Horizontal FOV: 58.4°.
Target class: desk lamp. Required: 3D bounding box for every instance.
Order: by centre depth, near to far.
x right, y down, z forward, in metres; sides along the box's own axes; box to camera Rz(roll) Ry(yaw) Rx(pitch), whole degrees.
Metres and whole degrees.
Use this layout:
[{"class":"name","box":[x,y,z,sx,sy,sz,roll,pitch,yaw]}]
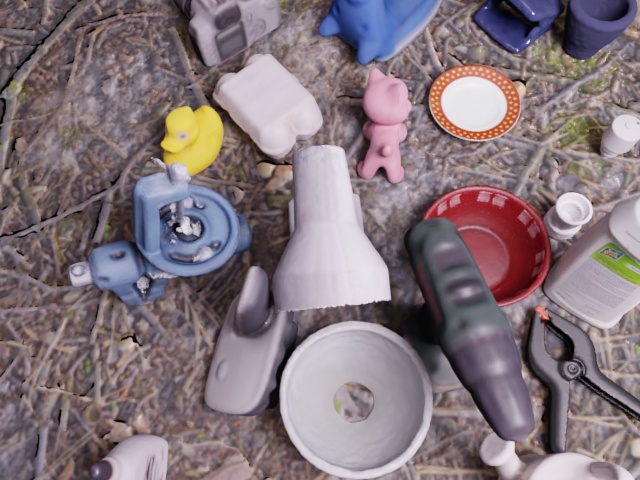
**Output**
[{"class":"desk lamp","box":[0.006,0.002,0.642,0.118,0.213,0.203,-6,68,-1]}]

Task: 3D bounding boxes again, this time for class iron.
[{"class":"iron","box":[0.116,-0.381,0.831,0.118,0.141,0.258,40,74,15]}]

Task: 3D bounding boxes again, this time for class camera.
[{"class":"camera","box":[-0.151,-0.358,0.848,0.143,0.101,0.136,-36,72,-12]}]

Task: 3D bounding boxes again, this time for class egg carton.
[{"class":"egg carton","box":[-0.071,-0.187,0.796,0.107,0.069,0.150,-39,73,-13]}]

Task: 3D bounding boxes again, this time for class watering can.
[{"class":"watering can","box":[0.233,0.254,0.549,0.172,0.194,0.101,15,69,7]}]

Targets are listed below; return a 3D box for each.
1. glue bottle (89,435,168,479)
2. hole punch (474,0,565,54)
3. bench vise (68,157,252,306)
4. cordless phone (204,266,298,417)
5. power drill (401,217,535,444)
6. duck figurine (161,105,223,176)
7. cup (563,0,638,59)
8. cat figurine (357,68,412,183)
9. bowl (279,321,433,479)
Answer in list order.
[{"class":"glue bottle","box":[-0.194,0.234,0.576,0.037,0.173,0.078,-2,68,1]},{"class":"hole punch","box":[0.296,-0.353,0.844,0.101,0.091,0.108,-38,72,-13]},{"class":"bench vise","box":[-0.182,0.003,0.642,0.207,0.220,0.121,-40,73,-13]},{"class":"cordless phone","box":[-0.082,0.110,0.617,0.094,0.185,0.147,9,69,5]},{"class":"power drill","box":[0.143,0.100,0.604,0.075,0.208,0.229,-15,69,-5]},{"class":"duck figurine","box":[-0.178,-0.147,0.773,0.077,0.086,0.105,27,71,12]},{"class":"cup","box":[0.396,-0.319,0.826,0.091,0.095,0.118,31,72,13]},{"class":"cat figurine","box":[0.087,-0.157,0.755,0.067,0.118,0.128,3,68,3]},{"class":"bowl","box":[0.040,0.180,0.646,0.167,0.075,0.167,0,68,1]}]
